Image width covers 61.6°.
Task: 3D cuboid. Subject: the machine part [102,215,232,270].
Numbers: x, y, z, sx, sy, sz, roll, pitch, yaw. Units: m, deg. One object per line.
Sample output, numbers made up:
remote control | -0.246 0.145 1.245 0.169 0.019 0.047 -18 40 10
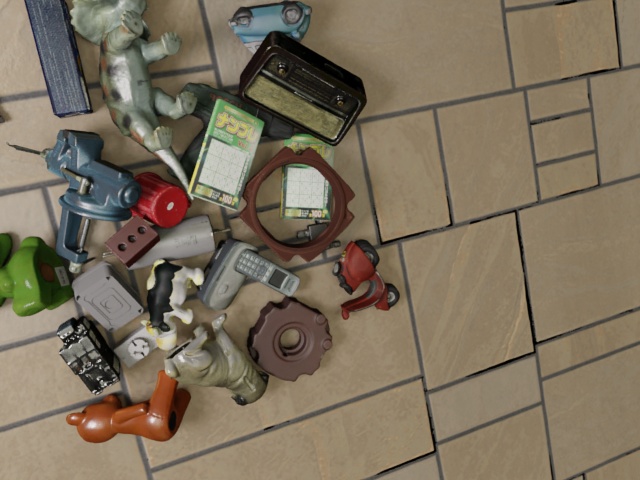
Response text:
machine part | -0.289 0.004 1.026 0.243 0.079 0.079 -12 100 -15

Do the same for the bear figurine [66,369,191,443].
bear figurine | -0.367 0.328 1.035 0.196 0.132 0.120 -1 135 11

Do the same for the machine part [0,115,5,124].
machine part | -0.617 -0.242 0.916 0.084 0.039 0.138 -35 107 -5

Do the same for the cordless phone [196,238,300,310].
cordless phone | -0.142 0.091 1.083 0.184 0.089 0.146 30 87 -23

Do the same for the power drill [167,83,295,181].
power drill | -0.184 -0.182 1.039 0.232 0.086 0.207 26 92 -19

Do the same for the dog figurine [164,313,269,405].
dog figurine | -0.195 0.263 1.032 0.172 0.121 0.190 -39 100 -42

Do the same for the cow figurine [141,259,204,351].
cow figurine | -0.288 0.122 1.002 0.098 0.068 0.167 20 84 -47

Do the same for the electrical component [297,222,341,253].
electrical component | -0.002 -0.003 1.145 0.094 0.021 0.063 -9 100 -16

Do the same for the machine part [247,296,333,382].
machine part | -0.062 0.209 1.133 0.179 0.056 0.179 -2 97 -16

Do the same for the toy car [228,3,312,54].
toy car | -0.091 -0.399 1.033 0.162 0.109 0.102 -13 117 -7

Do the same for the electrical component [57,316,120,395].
electrical component | -0.426 0.205 0.986 0.058 0.115 0.134 -34 105 -15

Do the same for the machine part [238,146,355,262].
machine part | -0.046 -0.071 1.074 0.201 0.087 0.201 -44 100 -1

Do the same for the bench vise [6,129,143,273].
bench vise | -0.422 -0.063 0.940 0.224 0.129 0.240 21 104 11

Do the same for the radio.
radio | -0.029 -0.289 1.036 0.229 0.073 0.131 22 129 -26

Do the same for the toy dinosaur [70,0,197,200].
toy dinosaur | -0.326 -0.268 0.946 0.131 0.192 0.404 -20 111 -46

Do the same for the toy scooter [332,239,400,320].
toy scooter | 0.083 0.097 1.159 0.135 0.075 0.183 -34 109 -10

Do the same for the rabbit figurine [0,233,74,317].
rabbit figurine | -0.549 0.071 0.931 0.170 0.121 0.159 -19 100 7

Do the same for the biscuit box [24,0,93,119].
biscuit box | -0.457 -0.321 0.946 0.063 0.059 0.202 -12 100 -14
